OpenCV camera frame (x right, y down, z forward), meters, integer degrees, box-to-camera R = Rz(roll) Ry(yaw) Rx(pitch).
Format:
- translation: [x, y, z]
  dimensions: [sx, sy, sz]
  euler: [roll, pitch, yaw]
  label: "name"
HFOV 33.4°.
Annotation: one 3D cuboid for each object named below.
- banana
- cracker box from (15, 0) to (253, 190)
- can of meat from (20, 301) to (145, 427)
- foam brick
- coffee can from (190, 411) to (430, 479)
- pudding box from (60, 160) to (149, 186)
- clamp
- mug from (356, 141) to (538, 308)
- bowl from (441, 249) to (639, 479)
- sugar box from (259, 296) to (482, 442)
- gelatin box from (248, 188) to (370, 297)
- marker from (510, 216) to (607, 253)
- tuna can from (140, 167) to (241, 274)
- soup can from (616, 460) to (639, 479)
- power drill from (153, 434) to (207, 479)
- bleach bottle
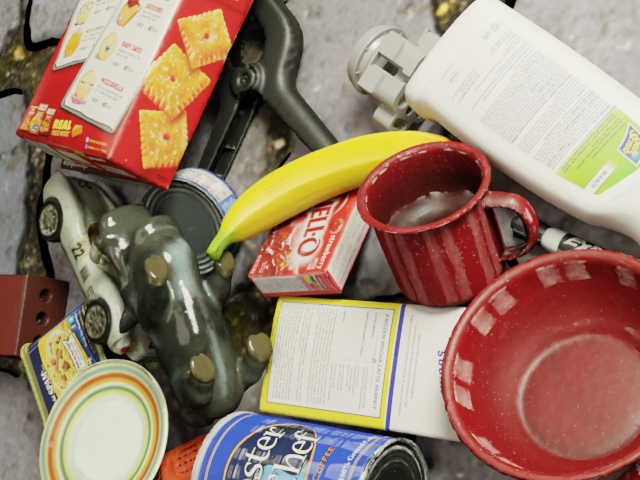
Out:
- translation: [0.005, -0.041, 0.801]
  dimensions: [0.198, 0.037, 0.069]
  euler: [-25, 41, 10]
  label: "banana"
- translation: [-0.149, -0.159, 0.894]
  dimensions: [0.164, 0.072, 0.213]
  euler: [16, 79, 48]
  label: "cracker box"
- translation: [-0.206, 0.114, 0.939]
  dimensions: [0.084, 0.057, 0.102]
  euler: [-37, 62, 20]
  label: "can of meat"
- translation: [-0.276, 0.073, 0.998]
  dimensions: [0.051, 0.052, 0.078]
  euler: [0, 80, 34]
  label: "foam brick"
- translation: [-0.007, 0.182, 0.758]
  dimensions: [0.141, 0.102, 0.103]
  euler: [3, 81, 35]
  label: "coffee can"
- translation: [-0.179, -0.099, 0.977]
  dimensions: [0.114, 0.039, 0.090]
  euler: [10, 85, 35]
  label: "pudding box"
- translation: [-0.061, -0.124, 0.903]
  dimensions: [0.165, 0.036, 0.210]
  euler: [-20, 72, 29]
  label: "clamp"
- translation: [0.092, -0.009, 0.730]
  dimensions: [0.117, 0.081, 0.093]
  euler: [-3, 42, 26]
  label: "mug"
- translation: [0.161, 0.087, 0.675]
  dimensions: [0.162, 0.055, 0.162]
  euler: [-17, 50, 21]
  label: "bowl"
- translation: [0.043, 0.092, 0.779]
  dimensions: [0.176, 0.048, 0.093]
  euler: [4, 80, 32]
  label: "sugar box"
- translation: [-0.005, 0.001, 0.818]
  dimensions: [0.073, 0.030, 0.089]
  euler: [-4, 46, 35]
  label: "gelatin box"
- translation: [0.180, 0.010, 0.718]
  dimensions: [0.121, 0.020, 0.020]
  euler: [28, 96, 36]
  label: "marker"
- translation: [-0.106, -0.016, 0.888]
  dimensions: [0.086, 0.033, 0.086]
  euler: [12, 118, 23]
  label: "tuna can"
- translation: [0.196, 0.175, 0.641]
  dimensions: [0.102, 0.068, 0.068]
  euler: [-48, 58, 17]
  label: "soup can"
- translation: [-0.136, 0.262, 0.832]
  dimensions: [0.185, 0.057, 0.187]
  euler: [-31, 49, 23]
  label: "power drill"
- translation: [0.174, -0.058, 0.712]
  dimensions: [0.103, 0.068, 0.251]
  euler: [-52, 59, 14]
  label: "bleach bottle"
